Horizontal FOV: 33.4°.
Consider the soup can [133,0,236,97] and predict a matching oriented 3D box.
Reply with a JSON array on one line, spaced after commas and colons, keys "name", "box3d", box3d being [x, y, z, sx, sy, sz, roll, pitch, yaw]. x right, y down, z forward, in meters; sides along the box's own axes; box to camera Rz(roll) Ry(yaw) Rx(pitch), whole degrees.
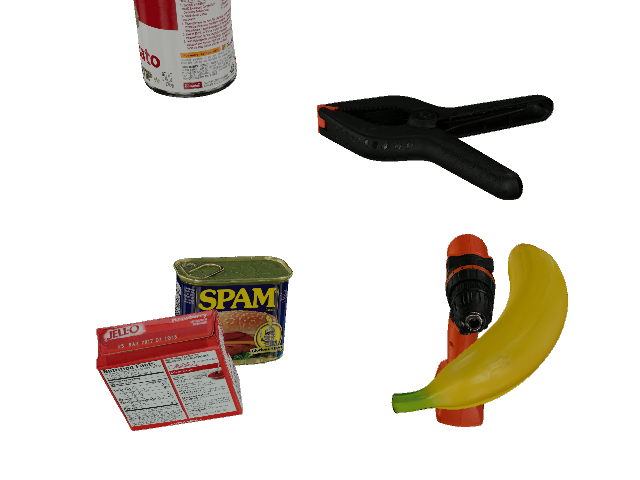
[{"name": "soup can", "box3d": [-0.091, -0.156, 0.719, 0.068, 0.102, 0.068, 0, 36, 0]}]

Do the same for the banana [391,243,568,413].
[{"name": "banana", "box3d": [0.118, 0.050, 0.668, 0.070, 0.037, 0.197, 13, 32, 29]}]

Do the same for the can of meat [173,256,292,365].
[{"name": "can of meat", "box3d": [-0.079, 0.063, 0.945, 0.102, 0.084, 0.057, -1, 19, -18]}]

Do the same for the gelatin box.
[{"name": "gelatin box", "box3d": [-0.091, 0.080, 0.653, 0.073, 0.030, 0.089, -9, -37, 1]}]

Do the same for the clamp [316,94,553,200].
[{"name": "clamp", "box3d": [0.101, -0.100, 0.952, 0.210, 0.036, 0.164, 13, 36, 23]}]

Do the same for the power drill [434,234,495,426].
[{"name": "power drill", "box3d": [0.159, 0.107, 1.168, 0.057, 0.188, 0.184, 5, 25, 5]}]
